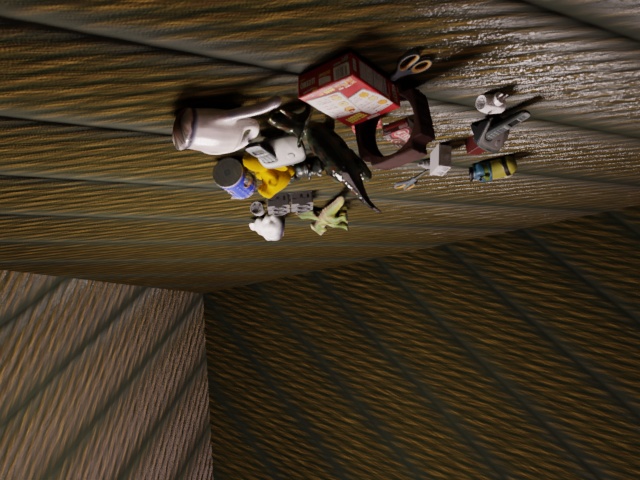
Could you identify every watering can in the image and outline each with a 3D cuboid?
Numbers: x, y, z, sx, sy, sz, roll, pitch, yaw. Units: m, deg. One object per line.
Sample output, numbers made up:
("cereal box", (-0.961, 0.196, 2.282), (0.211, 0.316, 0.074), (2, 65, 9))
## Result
("watering can", (-0.256, -0.302, 1.341), (0.225, 0.105, 0.343), (-2, 166, -31))

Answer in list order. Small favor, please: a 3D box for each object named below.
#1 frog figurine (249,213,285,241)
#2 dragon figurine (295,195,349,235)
("frog figurine", (-0.238, -0.063, 2.319), (0.159, 0.126, 0.134), (4, 131, -7))
("dragon figurine", (0.007, -0.115, 2.284), (0.243, 0.124, 0.403), (0, 158, 7))
